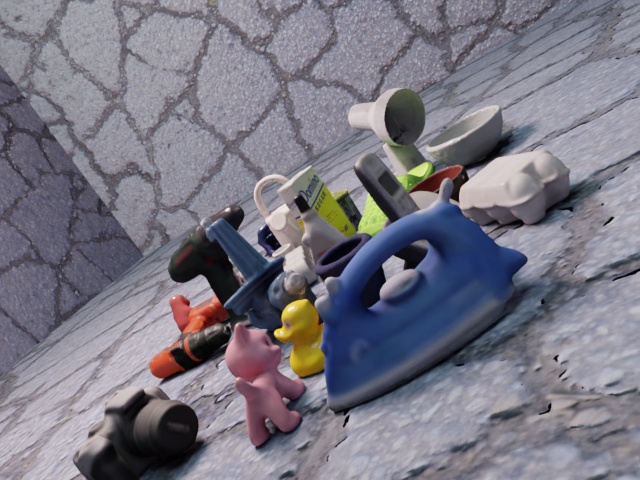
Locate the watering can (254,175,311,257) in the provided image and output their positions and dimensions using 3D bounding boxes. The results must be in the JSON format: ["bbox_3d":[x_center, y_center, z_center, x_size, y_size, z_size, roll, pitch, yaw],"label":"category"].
[{"bbox_3d":[-0.067,-0.052,1.238,0.101,0.194,0.172,-35,13,-8],"label":"watering can"}]

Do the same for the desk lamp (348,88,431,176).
[{"bbox_3d":[0.159,-0.221,1.271,0.118,0.214,0.202,-39,14,-23],"label":"desk lamp"}]

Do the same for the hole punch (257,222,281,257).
[{"bbox_3d":[-0.110,-0.019,1.450,0.109,0.091,0.101,-38,14,-18],"label":"hole punch"}]

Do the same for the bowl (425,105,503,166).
[{"bbox_3d":[0.302,-0.198,1.156,0.167,0.075,0.167,-31,13,9],"label":"bowl"}]

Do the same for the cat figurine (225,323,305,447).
[{"bbox_3d":[-0.076,0.156,0.674,0.067,0.118,0.128,-31,13,9],"label":"cat figurine"}]

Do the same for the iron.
[{"bbox_3d":[0.082,0.055,0.611,0.258,0.141,0.118,-35,13,-8],"label":"iron"}]

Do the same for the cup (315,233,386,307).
[{"bbox_3d":[0.053,0.048,0.809,0.091,0.095,0.117,-32,13,6],"label":"cup"}]

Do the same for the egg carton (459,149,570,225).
[{"bbox_3d":[0.265,-0.070,0.789,0.107,0.069,0.150,-38,14,-18],"label":"egg carton"}]

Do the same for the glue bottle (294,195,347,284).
[{"bbox_3d":[0.008,0.003,0.904,0.078,0.173,0.037,-29,14,18],"label":"glue bottle"}]

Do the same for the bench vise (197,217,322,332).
[{"bbox_3d":[-0.088,0.044,0.881,0.206,0.220,0.122,-21,18,42],"label":"bench vise"}]

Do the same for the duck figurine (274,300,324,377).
[{"bbox_3d":[-0.009,0.114,0.736,0.104,0.086,0.077,-32,13,7],"label":"duck figurine"}]

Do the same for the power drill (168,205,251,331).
[{"bbox_3d":[-0.172,0.058,1.057,0.229,0.208,0.076,-24,16,35],"label":"power drill"}]

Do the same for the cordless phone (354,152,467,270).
[{"bbox_3d":[0.128,-0.060,0.820,0.094,0.185,0.148,-23,16,36],"label":"cordless phone"}]

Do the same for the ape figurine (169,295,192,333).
[{"bbox_3d":[-0.288,0.156,1.235,0.077,0.092,0.076,-23,17,37],"label":"ape figurine"}]

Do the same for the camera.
[{"bbox_3d":[-0.233,0.250,0.743,0.136,0.101,0.143,-20,19,45],"label":"camera"}]
